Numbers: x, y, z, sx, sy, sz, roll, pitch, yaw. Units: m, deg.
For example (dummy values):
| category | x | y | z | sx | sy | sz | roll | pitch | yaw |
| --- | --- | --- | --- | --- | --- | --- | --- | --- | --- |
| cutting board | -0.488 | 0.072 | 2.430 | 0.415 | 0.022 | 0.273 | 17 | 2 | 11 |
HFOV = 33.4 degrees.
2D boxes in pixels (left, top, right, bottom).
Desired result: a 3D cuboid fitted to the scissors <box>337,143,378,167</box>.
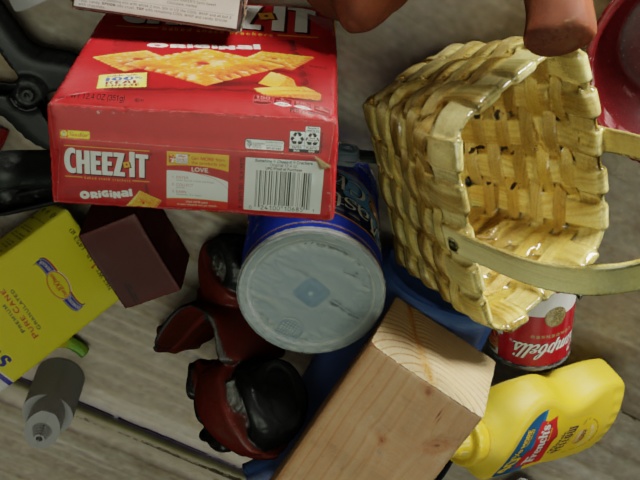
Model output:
| category | x | y | z | sx | sy | sz | roll | pitch | yaw |
| --- | --- | --- | --- | --- | --- | --- | --- | --- | --- |
| scissors | 0.014 | -0.054 | 0.764 | 0.201 | 0.096 | 0.016 | 11 | 118 | -15 |

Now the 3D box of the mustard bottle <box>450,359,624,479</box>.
| category | x | y | z | sx | sy | sz | roll | pitch | yaw |
| --- | --- | --- | --- | --- | --- | --- | --- | --- | --- |
| mustard bottle | 0.163 | 0.150 | 0.867 | 0.191 | 0.058 | 0.096 | -4 | 134 | -41 |

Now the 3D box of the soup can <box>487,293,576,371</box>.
| category | x | y | z | sx | sy | sz | roll | pitch | yaw |
| --- | --- | --- | --- | --- | --- | --- | --- | --- | --- |
| soup can | 0.171 | 0.044 | 0.853 | 0.068 | 0.068 | 0.102 | 0 | 121 | 1 |

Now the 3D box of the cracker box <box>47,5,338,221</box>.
| category | x | y | z | sx | sy | sz | roll | pitch | yaw |
| --- | --- | --- | --- | --- | --- | --- | --- | --- | --- |
| cracker box | -0.070 | -0.094 | 0.688 | 0.164 | 0.213 | 0.072 | 3 | 119 | -1 |

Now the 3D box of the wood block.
| category | x | y | z | sx | sy | sz | roll | pitch | yaw |
| --- | --- | --- | --- | --- | --- | --- | --- | --- | --- |
| wood block | 0.030 | 0.158 | 0.775 | 0.090 | 0.090 | 0.206 | 34 | 114 | 3 |

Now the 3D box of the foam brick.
| category | x | y | z | sx | sy | sz | roll | pitch | yaw |
| --- | --- | --- | --- | --- | --- | --- | --- | --- | --- |
| foam brick | -0.146 | 0.005 | 0.846 | 0.053 | 0.051 | 0.078 | -19 | 120 | 14 |

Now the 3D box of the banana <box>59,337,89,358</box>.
| category | x | y | z | sx | sy | sz | roll | pitch | yaw |
| --- | --- | --- | --- | --- | --- | --- | --- | --- | --- |
| banana | -0.303 | 0.093 | 0.911 | 0.198 | 0.037 | 0.069 | -9 | 120 | 7 |

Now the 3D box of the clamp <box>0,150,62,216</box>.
| category | x | y | z | sx | sy | sz | roll | pitch | yaw |
| --- | --- | --- | --- | --- | --- | --- | --- | --- | --- |
| clamp | -0.142 | -0.052 | 0.766 | 0.209 | 0.165 | 0.036 | -10 | 88 | -12 |

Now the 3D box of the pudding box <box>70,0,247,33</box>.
| category | x | y | z | sx | sy | sz | roll | pitch | yaw |
| --- | --- | --- | --- | --- | --- | --- | --- | --- | --- |
| pudding box | -0.103 | -0.175 | 0.711 | 0.113 | 0.090 | 0.039 | 6 | 120 | -3 |

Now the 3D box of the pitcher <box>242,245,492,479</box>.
| category | x | y | z | sx | sy | sz | roll | pitch | yaw |
| --- | --- | --- | --- | --- | --- | --- | --- | --- | --- |
| pitcher | 0.055 | 0.129 | 0.882 | 0.145 | 0.149 | 0.243 | 33 | 117 | 14 |

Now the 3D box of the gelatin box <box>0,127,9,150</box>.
| category | x | y | z | sx | sy | sz | roll | pitch | yaw |
| --- | --- | --- | --- | --- | --- | --- | --- | --- | --- |
| gelatin box | -0.272 | -0.039 | 0.808 | 0.030 | 0.073 | 0.089 | 26 | 120 | -13 |

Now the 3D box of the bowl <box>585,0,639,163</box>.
| category | x | y | z | sx | sy | sz | roll | pitch | yaw |
| --- | --- | --- | --- | --- | --- | --- | --- | --- | --- |
| bowl | 0.260 | -0.132 | 0.750 | 0.162 | 0.055 | 0.162 | 1 | 122 | 1 |

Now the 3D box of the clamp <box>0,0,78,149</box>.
| category | x | y | z | sx | sy | sz | roll | pitch | yaw |
| --- | --- | --- | --- | --- | --- | --- | --- | --- | --- |
| clamp | -0.223 | -0.109 | 0.785 | 0.171 | 0.039 | 0.120 | 36 | 120 | -20 |

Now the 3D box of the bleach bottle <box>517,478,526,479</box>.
| category | x | y | z | sx | sy | sz | roll | pitch | yaw |
| --- | --- | --- | --- | --- | --- | --- | --- | --- | --- |
| bleach bottle | 0.129 | 0.330 | 1.036 | 0.102 | 0.068 | 0.251 | 40 | 117 | -21 |

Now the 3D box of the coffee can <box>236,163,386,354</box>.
| category | x | y | z | sx | sy | sz | roll | pitch | yaw |
| --- | --- | --- | --- | --- | --- | --- | --- | --- | --- |
| coffee can | -0.005 | 0.001 | 0.787 | 0.103 | 0.140 | 0.103 | 1 | 122 | 1 |

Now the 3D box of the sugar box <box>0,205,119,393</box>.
| category | x | y | z | sx | sy | sz | roll | pitch | yaw |
| --- | --- | --- | --- | --- | --- | --- | --- | --- | --- |
| sugar box | -0.249 | 0.059 | 0.830 | 0.176 | 0.048 | 0.093 | -41 | 120 | -21 |
